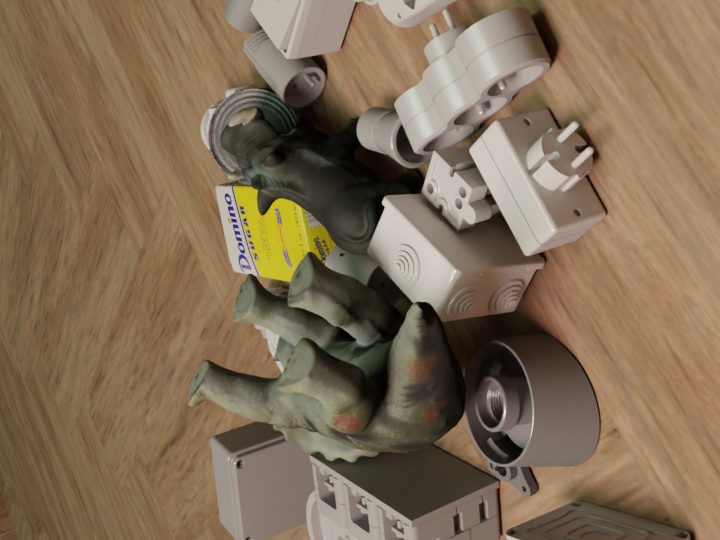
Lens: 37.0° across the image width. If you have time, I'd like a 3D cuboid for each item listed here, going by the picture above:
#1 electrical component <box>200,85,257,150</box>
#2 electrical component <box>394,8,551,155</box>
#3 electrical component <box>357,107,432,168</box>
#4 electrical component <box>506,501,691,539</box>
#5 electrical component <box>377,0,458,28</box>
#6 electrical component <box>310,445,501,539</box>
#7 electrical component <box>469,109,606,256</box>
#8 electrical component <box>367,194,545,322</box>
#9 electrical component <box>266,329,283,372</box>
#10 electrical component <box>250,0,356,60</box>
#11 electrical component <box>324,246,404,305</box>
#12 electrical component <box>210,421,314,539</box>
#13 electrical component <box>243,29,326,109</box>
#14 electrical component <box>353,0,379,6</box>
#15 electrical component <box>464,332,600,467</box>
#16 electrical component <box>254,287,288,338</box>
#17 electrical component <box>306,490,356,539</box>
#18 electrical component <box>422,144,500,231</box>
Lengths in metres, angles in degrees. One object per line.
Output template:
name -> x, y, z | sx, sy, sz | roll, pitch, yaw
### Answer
electrical component -> -0.116, -0.134, 1.025 | 0.057, 0.058, 0.078 | 7, 110, 54
electrical component -> 0.067, -0.140, 0.729 | 0.138, 0.052, 0.073 | -38, 72, 58
electrical component -> 0.026, -0.105, 0.825 | 0.065, 0.044, 0.044 | 26, 126, 57
electrical component -> 0.161, 0.203, 0.721 | 0.113, 0.078, 0.057 | 2, 103, 58
electrical component -> 0.044, -0.217, 0.738 | 0.077, 0.043, 0.079 | -15, 91, 60
electrical component -> 0.036, 0.193, 0.906 | 0.150, 0.089, 0.061 | 20, 121, 54
electrical component -> 0.122, -0.065, 0.682 | 0.083, 0.047, 0.075 | 64, 148, 15
electrical component -> 0.065, -0.010, 0.754 | 0.099, 0.100, 0.048 | 48, 129, 36
electrical component -> -0.049, 0.066, 1.020 | 0.080, 0.051, 0.080 | 33, 131, 48
electrical component -> -0.043, -0.224, 0.857 | 0.061, 0.061, 0.096 | 56, 146, 26
electrical component -> 0.000, 0.000, 0.915 | 0.081, 0.043, 0.043 | 27, 126, 51
electrical component -> -0.090, 0.210, 1.102 | 0.056, 0.109, 0.108 | 29, 128, 53
electrical component -> -0.069, -0.182, 0.937 | 0.081, 0.043, 0.043 | 52, 144, 31
electrical component -> 0.007, -0.210, 0.783 | 0.035, 0.061, 0.035 | 33, 131, 48
electrical component -> 0.120, 0.094, 0.772 | 0.099, 0.064, 0.099 | 8, 99, 63
electrical component -> -0.085, 0.051, 1.079 | 0.048, 0.048, 0.062 | 6, 116, 57
electrical component -> 0.003, 0.248, 1.016 | 0.108, 0.060, 0.108 | 33, 131, 48
electrical component -> 0.081, -0.061, 0.742 | 0.066, 0.055, 0.048 | 50, 142, 34
